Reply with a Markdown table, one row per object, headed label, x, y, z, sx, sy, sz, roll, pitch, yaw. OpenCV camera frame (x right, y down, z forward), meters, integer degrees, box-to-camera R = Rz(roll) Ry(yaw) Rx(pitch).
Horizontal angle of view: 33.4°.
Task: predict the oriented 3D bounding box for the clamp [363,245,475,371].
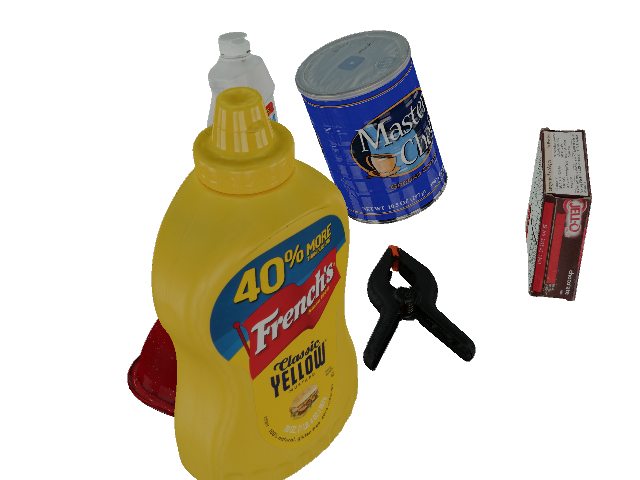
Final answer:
| label | x | y | z | sx | sy | sz | roll | pitch | yaw |
| --- | --- | --- | --- | --- | --- | --- | --- | --- | --- |
| clamp | 0.106 | 0.075 | 1.182 | 0.120 | 0.171 | 0.039 | 5 | -43 | -5 |

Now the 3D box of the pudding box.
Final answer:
| label | x | y | z | sx | sy | sz | roll | pitch | yaw |
| --- | --- | --- | --- | --- | --- | --- | --- | --- | --- |
| pudding box | 0.181 | -0.022 | 0.811 | 0.039 | 0.090 | 0.113 | 5 | 32 | 5 |

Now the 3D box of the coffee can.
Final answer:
| label | x | y | z | sx | sy | sz | roll | pitch | yaw |
| --- | --- | --- | --- | --- | --- | --- | --- | --- | --- |
| coffee can | 0.047 | -0.100 | 0.952 | 0.103 | 0.140 | 0.103 | -14 | 36 | 10 |

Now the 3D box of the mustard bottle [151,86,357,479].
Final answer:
| label | x | y | z | sx | sy | sz | roll | pitch | yaw |
| --- | --- | --- | --- | --- | --- | --- | --- | --- | --- |
| mustard bottle | -0.028 | 0.020 | 0.470 | 0.096 | 0.192 | 0.058 | -31 | 45 | -32 |

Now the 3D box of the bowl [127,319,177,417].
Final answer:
| label | x | y | z | sx | sy | sz | roll | pitch | yaw |
| --- | --- | --- | --- | --- | --- | --- | --- | --- | --- |
| bowl | -0.054 | 0.068 | 0.742 | 0.162 | 0.055 | 0.162 | 0 | 17 | 0 |

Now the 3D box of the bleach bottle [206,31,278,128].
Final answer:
| label | x | y | z | sx | sy | sz | roll | pitch | yaw |
| --- | --- | --- | --- | --- | --- | --- | --- | --- | --- |
| bleach bottle | -0.082 | -0.088 | 1.111 | 0.068 | 0.251 | 0.102 | 12 | 30 | 31 |
